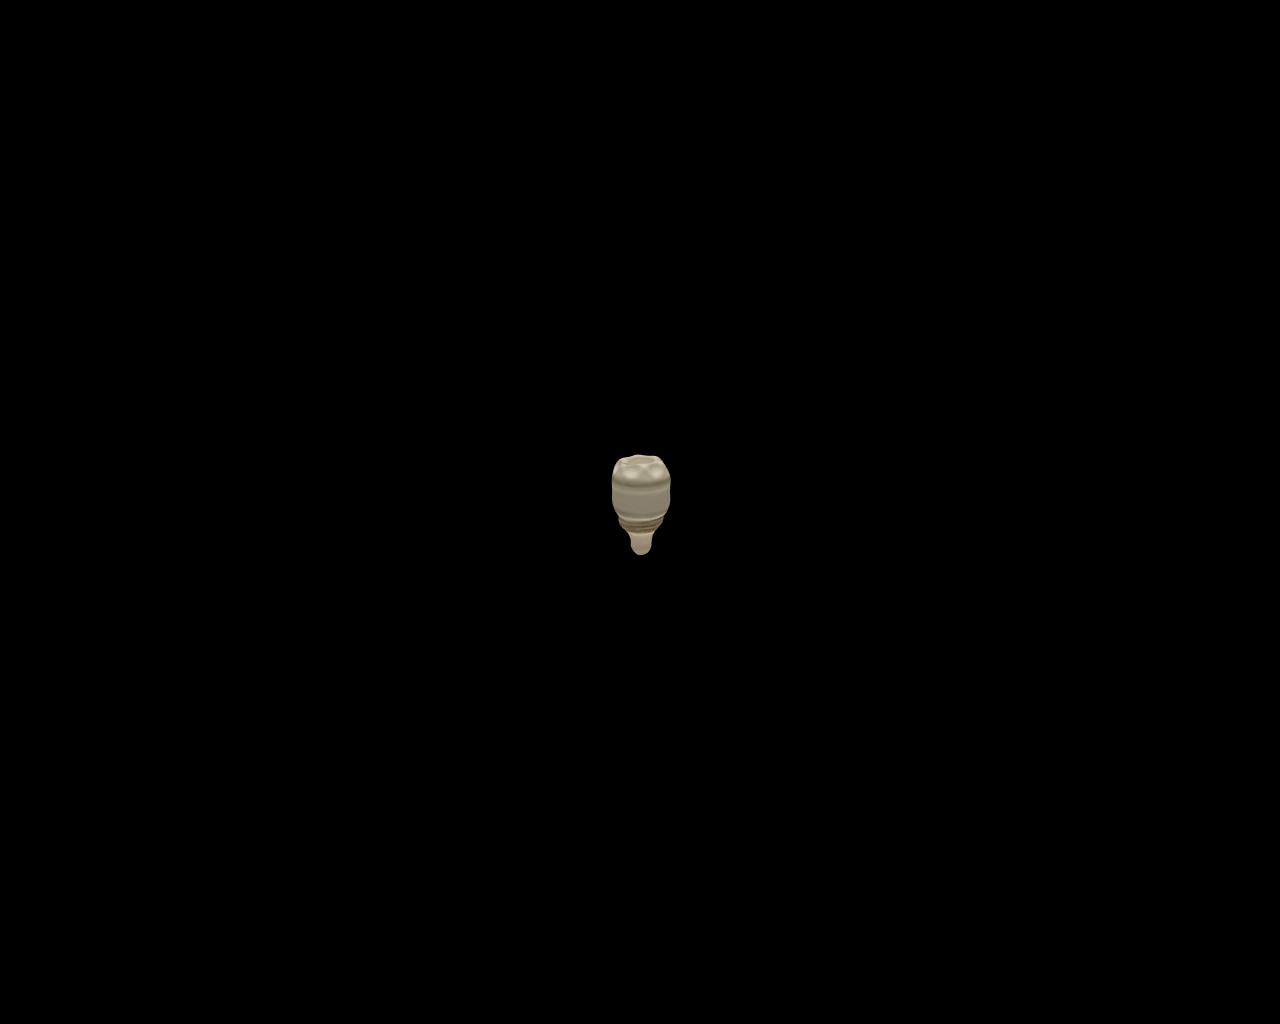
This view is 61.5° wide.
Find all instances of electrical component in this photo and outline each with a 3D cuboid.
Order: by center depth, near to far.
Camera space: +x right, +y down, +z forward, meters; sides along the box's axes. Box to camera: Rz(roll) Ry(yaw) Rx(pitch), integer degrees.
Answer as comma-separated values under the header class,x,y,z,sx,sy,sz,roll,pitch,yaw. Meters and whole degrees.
class,x,y,z,sx,sy,sz,roll,pitch,yaw
electrical component,0.001,-0.003,0.650,0.035,0.061,0.035,0,18,0
